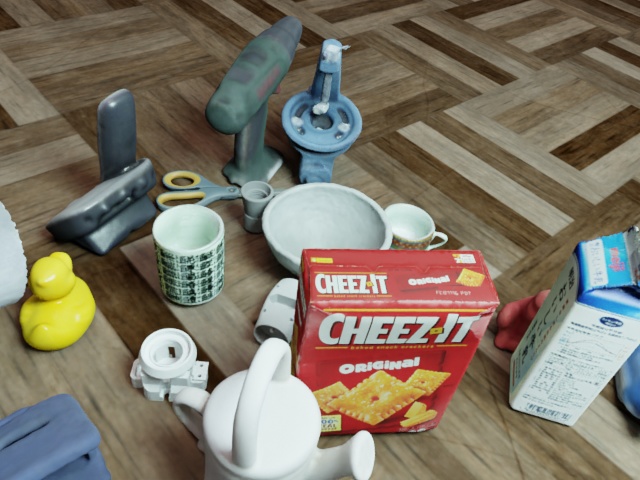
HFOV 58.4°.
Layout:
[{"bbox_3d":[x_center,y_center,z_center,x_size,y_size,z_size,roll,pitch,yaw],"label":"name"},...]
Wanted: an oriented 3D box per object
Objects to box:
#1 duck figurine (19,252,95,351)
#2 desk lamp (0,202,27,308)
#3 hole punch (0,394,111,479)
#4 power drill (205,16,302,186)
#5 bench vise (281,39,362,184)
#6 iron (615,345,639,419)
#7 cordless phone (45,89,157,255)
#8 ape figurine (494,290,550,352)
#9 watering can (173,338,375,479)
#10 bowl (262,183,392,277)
[{"bbox_3d":[-0.292,0.061,0.627,0.077,0.086,0.104,2,44,-7],"label":"duck figurine"},{"bbox_3d":[-0.365,0.072,0.509,0.117,0.213,0.204,32,48,22],"label":"desk lamp"},{"bbox_3d":[-0.253,0.188,0.498,0.109,0.091,0.100,-28,55,-33],"label":"hole punch"},{"bbox_3d":[-0.091,-0.193,0.840,0.075,0.208,0.230,19,44,10],"label":"power drill"},{"bbox_3d":[-0.005,-0.218,0.872,0.122,0.220,0.207,-6,45,-16],"label":"bench vise"},{"bbox_3d":[0.428,0.106,0.667,0.118,0.141,0.258,15,44,6],"label":"iron"},{"bbox_3d":[-0.277,-0.089,0.714,0.094,0.185,0.148,22,45,13],"label":"cordless phone"},{"bbox_3d":[0.259,0.094,0.686,0.076,0.092,0.077,-23,52,-30],"label":"ape figurine"},{"bbox_3d":[-0.042,0.161,0.488,0.173,0.194,0.101,3,44,-7],"label":"watering can"},{"bbox_3d":[0.007,0.003,0.749,0.167,0.075,0.167,5,43,-5],"label":"bowl"}]
